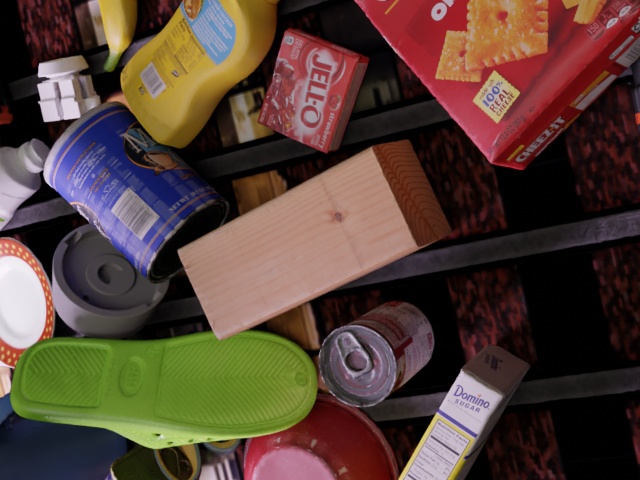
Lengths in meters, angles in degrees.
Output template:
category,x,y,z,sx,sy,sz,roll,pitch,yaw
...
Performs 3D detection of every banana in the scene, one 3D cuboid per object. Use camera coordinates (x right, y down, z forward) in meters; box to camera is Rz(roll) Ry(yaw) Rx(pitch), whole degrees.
category,x,y,z,sx,sy,sz,roll,pitch,yaw
banana,-0.213,-0.260,0.996,0.070,0.037,0.198,-20,90,24

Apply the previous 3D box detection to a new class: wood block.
category,x,y,z,sx,sy,sz,roll,pitch,yaw
wood block,-0.006,0.001,0.916,0.206,0.090,0.091,-26,87,26

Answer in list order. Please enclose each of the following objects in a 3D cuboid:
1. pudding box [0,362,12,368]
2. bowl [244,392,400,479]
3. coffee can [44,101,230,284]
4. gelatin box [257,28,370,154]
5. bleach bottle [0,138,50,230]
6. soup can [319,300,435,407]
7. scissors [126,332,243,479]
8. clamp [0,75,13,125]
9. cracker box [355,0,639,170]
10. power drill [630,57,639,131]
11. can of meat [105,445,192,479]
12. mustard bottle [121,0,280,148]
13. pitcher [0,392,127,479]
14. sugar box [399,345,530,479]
category,x,y,z,sx,sy,sz,roll,pitch,yaw
pudding box,-0.332,0.085,1.111,0.114,0.039,0.090,1,96,22
bowl,-0.010,0.224,0.975,0.162,0.055,0.162,4,100,24
coffee can,-0.167,-0.044,0.975,0.140,0.102,0.103,42,113,13
gelatin box,-0.006,-0.130,0.926,0.073,0.030,0.089,26,109,19
bleach bottle,-0.364,-0.021,1.084,0.251,0.102,0.068,-34,76,20
soup can,0.050,0.093,0.898,0.069,0.102,0.068,5,101,24
scissors,-0.137,0.137,1.035,0.096,0.016,0.202,-15,71,-4
clamp,-0.388,-0.194,1.090,0.210,0.036,0.165,34,109,17
cracker box,0.134,-0.186,0.806,0.164,0.072,0.214,-46,66,24
power drill,0.324,-0.096,0.765,0.188,0.057,0.184,-13,91,28
can of meat,-0.178,0.247,1.033,0.057,0.102,0.084,43,115,11
mustard bottle,-0.093,-0.177,0.941,0.192,0.058,0.096,-44,59,24
pitcher,-0.302,0.204,1.003,0.145,0.242,0.149,-9,89,29
sugar box,0.107,0.175,0.891,0.048,0.093,0.176,30,109,17
